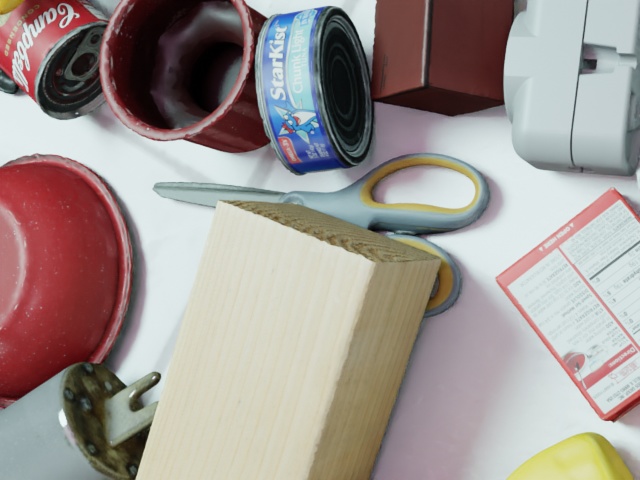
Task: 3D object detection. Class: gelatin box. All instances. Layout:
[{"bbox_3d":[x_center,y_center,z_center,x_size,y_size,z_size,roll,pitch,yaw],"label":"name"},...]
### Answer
[{"bbox_3d":[0.141,0.031,0.512,0.073,0.030,0.089,-40,70,14],"label":"gelatin box"}]

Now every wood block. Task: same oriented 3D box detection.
[{"bbox_3d":[-0.023,0.092,0.537,0.091,0.090,0.206,21,99,25],"label":"wood block"}]

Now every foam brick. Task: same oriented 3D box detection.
[{"bbox_3d":[0.062,-0.107,0.540,0.053,0.051,0.078,-3,83,63],"label":"foam brick"}]

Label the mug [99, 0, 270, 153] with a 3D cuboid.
[{"bbox_3d":[-0.065,-0.103,0.590,0.093,0.081,0.117,-35,72,17],"label":"mug"}]

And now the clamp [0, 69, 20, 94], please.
[{"bbox_3d":[-0.270,-0.136,0.697,0.171,0.120,0.039,63,152,29],"label":"clamp"}]

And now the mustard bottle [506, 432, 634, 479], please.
[{"bbox_3d":[0.071,0.174,0.514,0.192,0.058,0.096,-31,74,19],"label":"mustard bottle"}]

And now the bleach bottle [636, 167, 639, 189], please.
[{"bbox_3d":[0.260,-0.062,0.451,0.251,0.068,0.102,-17,77,24],"label":"bleach bottle"}]

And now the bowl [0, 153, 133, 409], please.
[{"bbox_3d":[-0.194,0.021,0.645,0.162,0.055,0.162,-5,80,26],"label":"bowl"}]

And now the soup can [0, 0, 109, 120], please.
[{"bbox_3d":[-0.173,-0.130,0.649,0.102,0.068,0.068,42,102,23],"label":"soup can"}]

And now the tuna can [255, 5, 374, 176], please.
[{"bbox_3d":[-0.001,-0.078,0.556,0.034,0.086,0.086,-6,82,21],"label":"tuna can"}]

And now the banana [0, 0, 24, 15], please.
[{"bbox_3d":[-0.156,-0.225,0.590,0.037,0.069,0.198,21,112,42],"label":"banana"}]

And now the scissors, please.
[{"bbox_3d":[-0.004,0.001,0.588,0.202,0.016,0.096,-8,81,23],"label":"scissors"}]
